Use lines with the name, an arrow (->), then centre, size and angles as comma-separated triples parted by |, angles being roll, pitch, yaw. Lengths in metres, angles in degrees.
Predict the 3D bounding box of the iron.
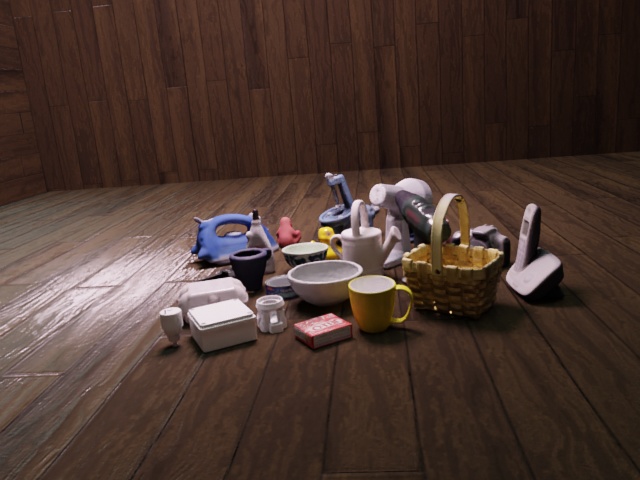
iron -> -0.246, -0.016, 1.671 | 0.259, 0.141, 0.118 | -12, 16, -26

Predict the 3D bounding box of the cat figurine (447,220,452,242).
cat figurine -> 0.310, -0.036, 1.622 | 0.127, 0.118, 0.067 | 7, 18, 38

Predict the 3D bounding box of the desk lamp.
desk lamp -> 0.203, -0.053, 1.526 | 0.204, 0.214, 0.117 | -18, 19, -42

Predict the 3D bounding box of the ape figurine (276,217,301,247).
ape figurine -> -0.101, -0.026, 1.767 | 0.077, 0.092, 0.076 | 2, 16, 26

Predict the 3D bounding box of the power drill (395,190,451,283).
power drill -> 0.228, 0.001, 1.316 | 0.076, 0.208, 0.229 | -8, 15, -14

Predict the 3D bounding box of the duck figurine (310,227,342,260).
duck figurine -> 0.015, 0.006, 1.616 | 0.104, 0.086, 0.078 | 4, 17, 31

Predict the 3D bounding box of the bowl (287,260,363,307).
bowl -> 0.014, 0.101, 1.259 | 0.167, 0.075, 0.167 | -4, 14, 1

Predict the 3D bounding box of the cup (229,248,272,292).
cup -> -0.160, 0.072, 1.391 | 0.091, 0.095, 0.118 | 8, 19, 41

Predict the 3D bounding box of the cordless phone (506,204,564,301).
cordless phone -> 0.451, 0.024, 1.201 | 0.094, 0.185, 0.147 | -5, 14, -3

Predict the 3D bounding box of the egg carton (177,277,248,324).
egg carton -> -0.231, 0.130, 1.235 | 0.150, 0.069, 0.107 | -8, 14, -13

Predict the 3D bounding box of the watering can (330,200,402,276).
watering can -> 0.109, -0.002, 1.395 | 0.173, 0.194, 0.101 | -4, 14, 1

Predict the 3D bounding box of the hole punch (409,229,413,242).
hole punch -> 0.271, -0.048, 1.735 | 0.109, 0.091, 0.100 | -15, 18, -36

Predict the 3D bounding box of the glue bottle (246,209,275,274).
glue bottle -> -0.163, 0.004, 1.500 | 0.078, 0.173, 0.037 | -6, 14, -6

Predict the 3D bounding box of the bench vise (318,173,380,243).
bench vise -> 0.079, -0.105, 1.760 | 0.208, 0.220, 0.121 | -18, 19, -41

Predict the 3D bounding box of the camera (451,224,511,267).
camera -> 0.378, 0.020, 1.413 | 0.142, 0.101, 0.137 | 9, 19, 43
